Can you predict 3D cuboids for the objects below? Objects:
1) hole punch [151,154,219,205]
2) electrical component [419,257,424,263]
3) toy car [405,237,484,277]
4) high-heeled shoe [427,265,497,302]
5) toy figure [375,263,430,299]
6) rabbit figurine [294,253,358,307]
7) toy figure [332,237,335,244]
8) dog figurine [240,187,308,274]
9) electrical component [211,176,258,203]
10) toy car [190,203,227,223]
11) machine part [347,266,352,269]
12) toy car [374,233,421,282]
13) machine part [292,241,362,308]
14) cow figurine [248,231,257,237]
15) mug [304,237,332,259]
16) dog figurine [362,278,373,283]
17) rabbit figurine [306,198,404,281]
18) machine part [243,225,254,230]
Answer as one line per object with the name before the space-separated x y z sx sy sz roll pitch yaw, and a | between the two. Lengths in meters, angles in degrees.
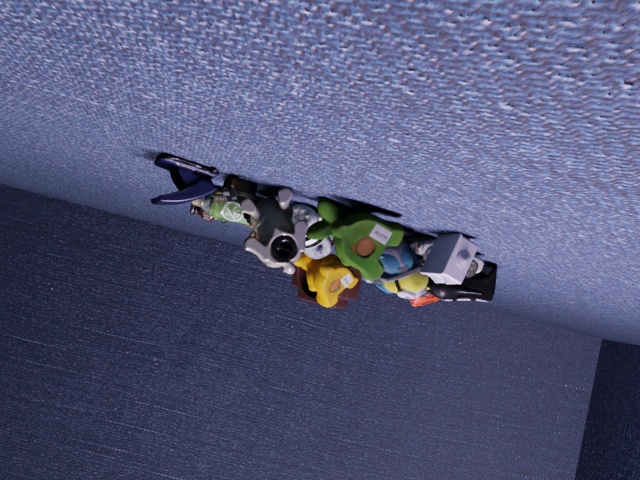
hole punch | -0.261 -0.103 1.025 0.116 0.092 0.142 13 172 -24
electrical component | 0.234 0.036 1.293 0.075 0.048 0.119 16 157 -30
toy car | 0.271 0.033 1.179 0.201 0.056 0.074 19 179 -28
high-heeled shoe | 0.340 0.099 1.295 0.145 0.086 0.248 8 -171 27
toy figure | 0.175 0.081 1.223 0.082 0.089 0.180 -29 -162 -16
rabbit figurine | -0.011 0.070 1.398 0.162 0.122 0.173 44 -179 -43
toy figure | 0.070 -0.010 1.199 0.064 0.057 0.154 -12 174 17
dog figurine | -0.092 -0.012 1.075 0.121 0.172 0.190 -6 175 -7
electrical component | -0.167 -0.096 1.052 0.078 0.045 0.102 18 173 -22
toy car | -0.268 -0.075 1.327 0.089 0.053 0.202 12 -173 -9
machine part | 0.121 0.024 1.242 0.139 0.039 0.084 -22 -178 -24
toy car | 0.135 0.017 1.118 0.109 0.102 0.162 -15 -158 -15
machine part | 0.025 0.086 1.544 0.201 0.201 0.087 8 174 43
cow figurine | -0.092 -0.003 1.494 0.195 0.127 0.085 32 168 -19
mug | -0.003 -0.004 1.236 0.110 0.080 0.107 -18 -151 -9
dog figurine | 0.158 0.076 1.633 0.191 0.108 0.219 13 179 -19
rabbit figurine | 0.054 -0.009 1.034 0.159 0.121 0.170 20 -172 -15
machine part | -0.105 -0.043 1.352 0.179 0.056 0.179 13 174 1
